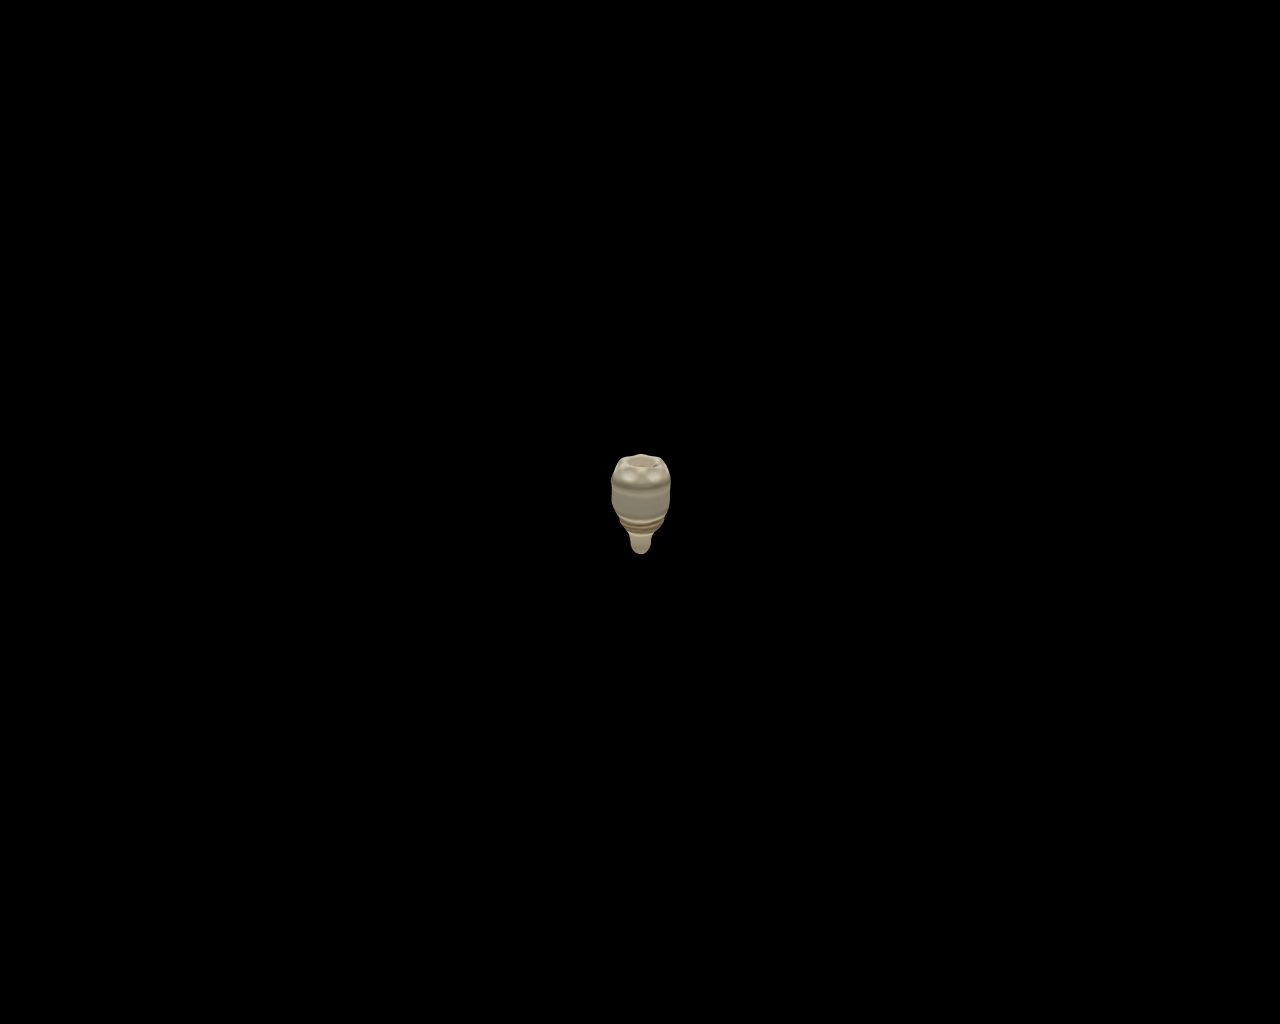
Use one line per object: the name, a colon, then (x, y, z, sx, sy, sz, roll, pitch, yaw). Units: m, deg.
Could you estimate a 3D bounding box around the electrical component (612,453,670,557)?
electrical component: (0.001, -0.003, 0.650, 0.035, 0.061, 0.035, 0, 22, 0)
